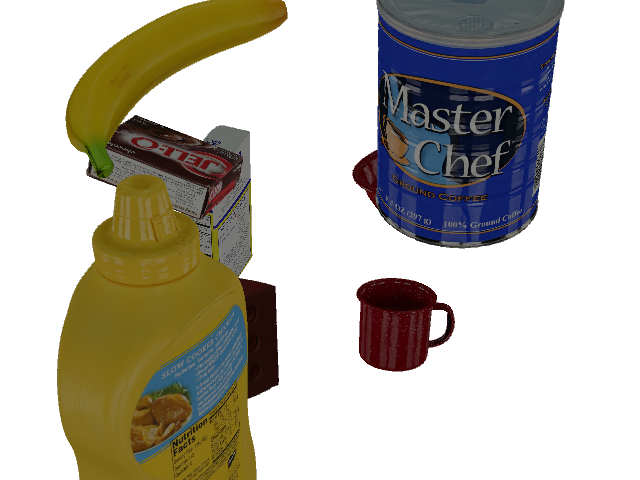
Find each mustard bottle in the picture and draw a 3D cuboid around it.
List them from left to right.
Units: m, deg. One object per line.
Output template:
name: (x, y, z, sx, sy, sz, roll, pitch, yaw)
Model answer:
mustard bottle: (-0.066, 0.062, 0.444, 0.058, 0.192, 0.096, 17, 34, 27)

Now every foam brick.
foam brick: (-0.066, 0.070, 0.771, 0.051, 0.078, 0.052, 9, 17, 38)

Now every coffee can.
coffee can: (0.084, -0.081, 0.628, 0.103, 0.140, 0.103, -1, 38, 1)

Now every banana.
banana: (-0.102, -0.111, 0.690, 0.070, 0.197, 0.037, 34, -33, 10)

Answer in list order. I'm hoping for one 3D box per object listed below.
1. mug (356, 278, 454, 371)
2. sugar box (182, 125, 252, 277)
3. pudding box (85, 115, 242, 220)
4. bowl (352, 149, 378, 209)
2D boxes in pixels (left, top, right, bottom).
mug: (0.099, 0.099, 1.244, 0.117, 0.081, 0.093, -1, 23, -8)
sugar box: (-0.110, -0.027, 1.144, 0.048, 0.176, 0.093, 14, 42, 16)
pudding box: (-0.135, -0.066, 0.940, 0.113, 0.039, 0.090, 19, 24, 7)
bowl: (0.112, -0.046, 0.950, 0.162, 0.055, 0.162, -8, 23, 3)
